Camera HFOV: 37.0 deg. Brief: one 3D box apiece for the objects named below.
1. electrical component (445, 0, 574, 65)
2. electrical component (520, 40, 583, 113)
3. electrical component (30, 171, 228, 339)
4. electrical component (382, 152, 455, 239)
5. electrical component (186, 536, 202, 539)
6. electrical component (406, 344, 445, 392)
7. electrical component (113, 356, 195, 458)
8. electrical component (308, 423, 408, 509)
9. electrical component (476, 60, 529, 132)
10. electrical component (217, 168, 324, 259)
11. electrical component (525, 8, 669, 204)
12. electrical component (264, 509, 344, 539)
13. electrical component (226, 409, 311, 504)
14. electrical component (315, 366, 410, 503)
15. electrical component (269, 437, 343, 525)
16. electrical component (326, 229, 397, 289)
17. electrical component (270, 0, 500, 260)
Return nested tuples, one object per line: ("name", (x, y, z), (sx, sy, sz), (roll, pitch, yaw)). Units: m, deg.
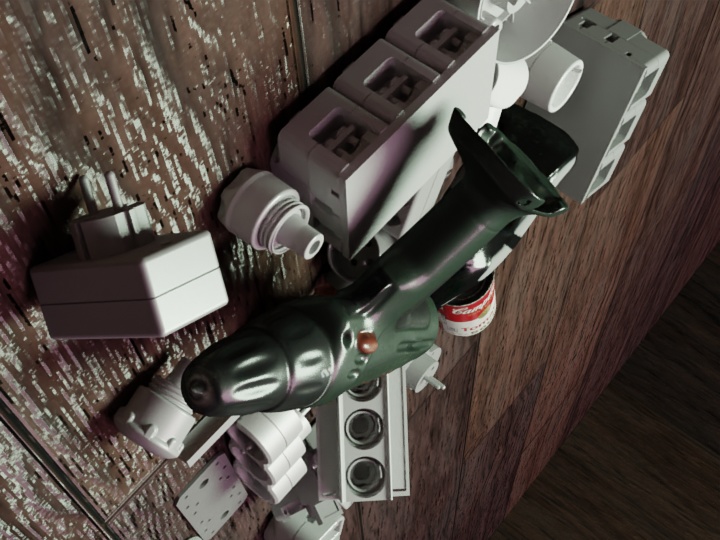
("electrical component", (0.098, -0.191, 0.713), (0.099, 0.064, 0.099), (-45, 158, -24))
("electrical component", (0.156, -0.166, 0.909), (0.055, 0.047, 0.055), (-46, 158, -24))
("electrical component", (-0.117, -0.010, 0.517), (0.047, 0.083, 0.075), (-30, 110, -50))
("electrical component", (0.044, -0.078, 0.797), (0.076, 0.047, 0.083), (-33, 151, -47))
("electrical component", (-0.158, 0.298, 0.903), (0.138, 0.074, 0.052), (-44, 158, -28))
("electrical component", (0.051, 0.095, 1.054), (0.052, 0.074, 0.138), (-57, 160, 5))
("electrical component", (-0.123, 0.086, 0.687), (0.062, 0.048, 0.048), (-58, 161, -13))
("electrical component", (-0.010, 0.171, 1.062), (0.108, 0.056, 0.108), (-51, 160, -11))
("electrical component", (0.089, -0.129, 0.803), (0.077, 0.043, 0.079), (-18, 126, -64))
("electrical component", (-0.050, -0.030, 0.638), (0.043, 0.062, 0.043), (-46, 158, -24))
("electrical component", (0.208, -0.152, 0.989), (0.062, 0.089, 0.150), (-35, 152, -43))
("electrical component", (-0.059, 0.273, 1.110), (0.054, 0.059, 0.095), (-40, 156, -35))
("electrical component", (-0.065, 0.132, 0.880), (0.073, 0.052, 0.138), (-46, 158, -25))
("electrical component", (0.000, 0.135, 0.938), (0.063, 0.079, 0.121), (173, -84, -83))
("electrical component", (-0.053, 0.195, 0.980), (0.064, 0.081, 0.042), (-31, 168, 23))
("electrical component", (0.000, 0.000, 0.830), (0.079, 0.043, 0.077), (-53, 163, 17))
("electrical component", (0.017, -0.094, 0.687), (0.150, 0.062, 0.089), (-46, 158, -23))
